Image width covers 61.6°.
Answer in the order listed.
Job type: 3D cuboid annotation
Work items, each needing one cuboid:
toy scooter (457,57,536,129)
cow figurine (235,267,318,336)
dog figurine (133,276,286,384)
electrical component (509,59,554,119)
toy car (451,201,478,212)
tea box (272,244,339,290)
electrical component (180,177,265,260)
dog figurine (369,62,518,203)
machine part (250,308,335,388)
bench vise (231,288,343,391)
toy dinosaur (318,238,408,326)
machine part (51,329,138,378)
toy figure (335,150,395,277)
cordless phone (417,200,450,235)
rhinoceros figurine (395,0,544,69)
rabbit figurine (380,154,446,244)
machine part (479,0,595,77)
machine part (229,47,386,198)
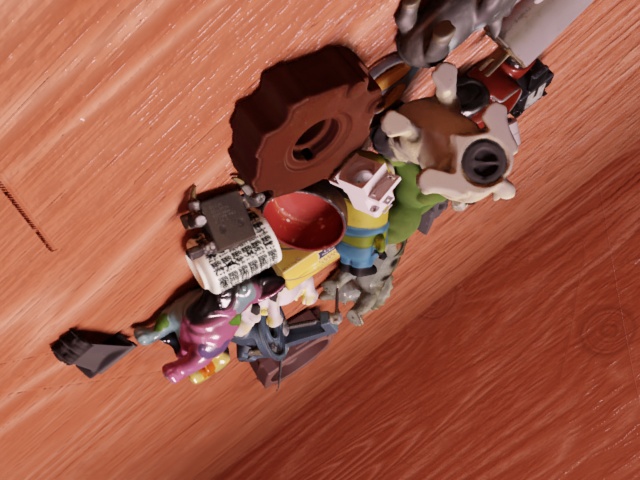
[{"bbox_3d":[0.243,-0.209,0.798,0.184,0.075,0.135,-39,163,-8],"label":"toy scooter"},{"bbox_3d":[-0.088,0.090,0.901,0.167,0.068,0.098,-29,125,-28],"label":"cow figurine"},{"bbox_3d":[-0.147,0.108,0.799,0.219,0.108,0.191,-41,160,3],"label":"dog figurine"},{"bbox_3d":[0.343,-0.259,0.891,0.075,0.048,0.119,-40,160,6],"label":"electrical component"},{"bbox_3d":[0.272,-0.142,0.927,0.201,0.056,0.073,-63,156,-6],"label":"toy car"},{"bbox_3d":[-0.002,-0.003,0.850,0.170,0.068,0.098,-33,162,-9],"label":"tea box"},{"bbox_3d":[-0.110,-0.027,0.612,0.102,0.078,0.045,-17,177,-34],"label":"electrical component"},{"bbox_3d":[0.145,-0.106,0.650,0.121,0.172,0.190,-32,178,2],"label":"dog figurine"},{"bbox_3d":[-0.071,0.262,1.314,0.201,0.087,0.201,-29,158,-22],"label":"machine part"},{"bbox_3d":[-0.064,0.176,1.013,0.241,0.129,0.223,-15,142,17],"label":"bench vise"},{"bbox_3d":[0.107,0.022,1.044,0.192,0.131,0.404,-42,162,-46],"label":"toy dinosaur"},{"bbox_3d":[-0.305,0.153,0.726,0.084,0.039,0.138,-30,162,-6],"label":"machine part"},{"bbox_3d":[0.060,-0.035,0.748,0.089,0.082,0.180,-67,164,-70],"label":"toy figure"},{"bbox_3d":[0.227,-0.113,1.011,0.184,0.089,0.146,-45,162,-13],"label":"cordless phone"},{"bbox_3d":[0.169,-0.250,0.569,0.190,0.073,0.112,-36,160,-1],"label":"rhinoceros figurine"},{"bbox_3d":[0.135,-0.078,0.827,0.170,0.121,0.159,-65,167,20],"label":"rabbit figurine"},{"bbox_3d":[0.291,-0.301,0.661,0.243,0.079,0.079,-47,159,23],"label":"machine part"},{"bbox_3d":[-0.014,-0.119,0.578,0.179,0.056,0.179,-32,161,-12],"label":"machine part"}]
